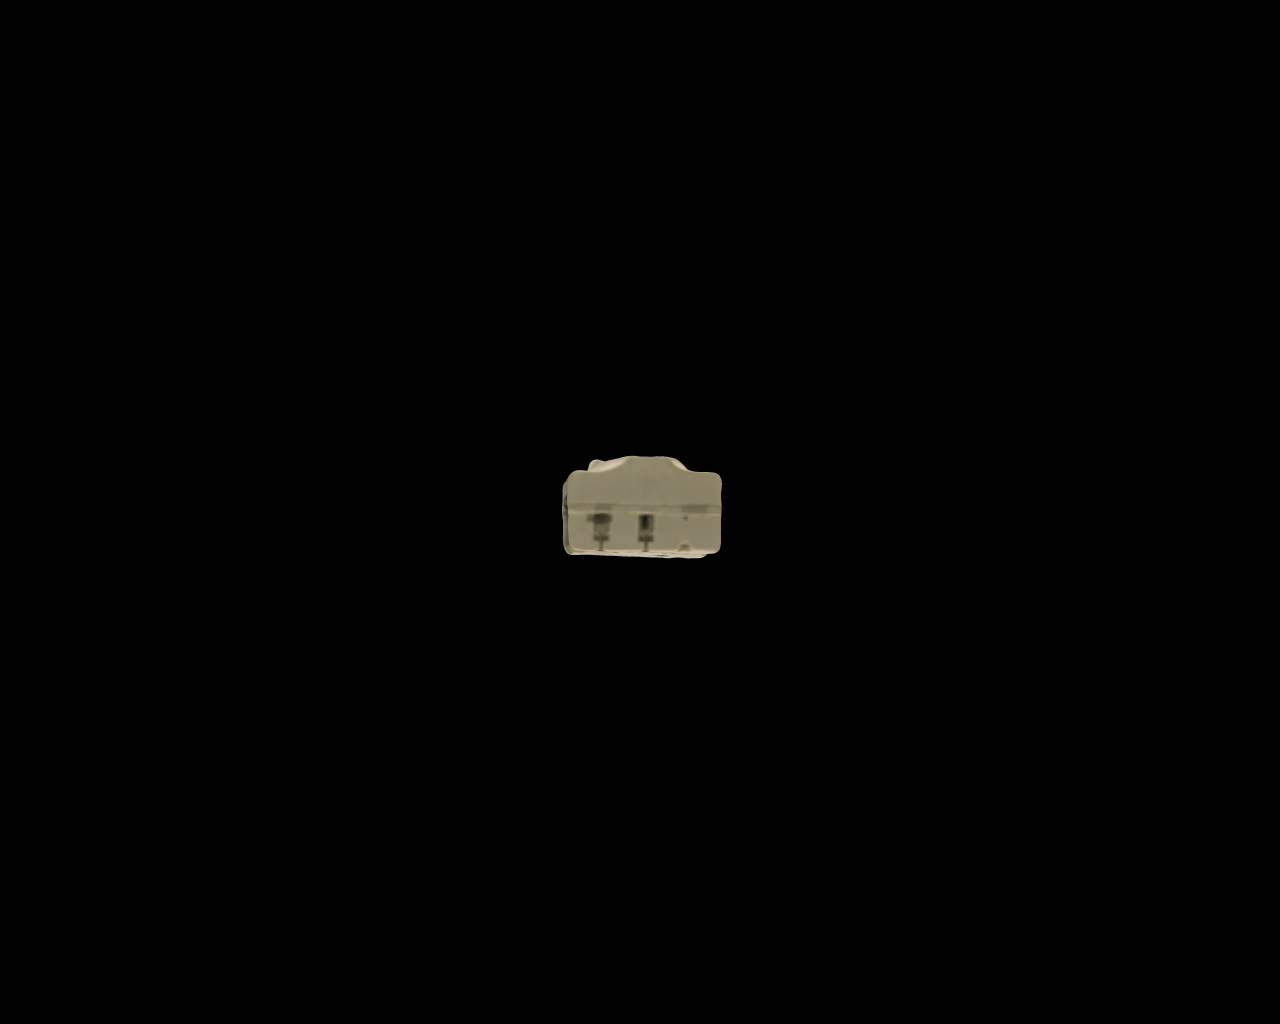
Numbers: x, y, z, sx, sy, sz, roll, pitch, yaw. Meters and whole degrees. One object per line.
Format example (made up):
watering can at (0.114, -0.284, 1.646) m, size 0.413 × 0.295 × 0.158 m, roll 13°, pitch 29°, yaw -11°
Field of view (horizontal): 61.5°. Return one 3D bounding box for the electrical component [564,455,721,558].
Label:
electrical component at (0.001, -0.003, 0.650) m, size 0.089 × 0.055 × 0.050 m, roll 1°, pitch -7°, yaw -9°
